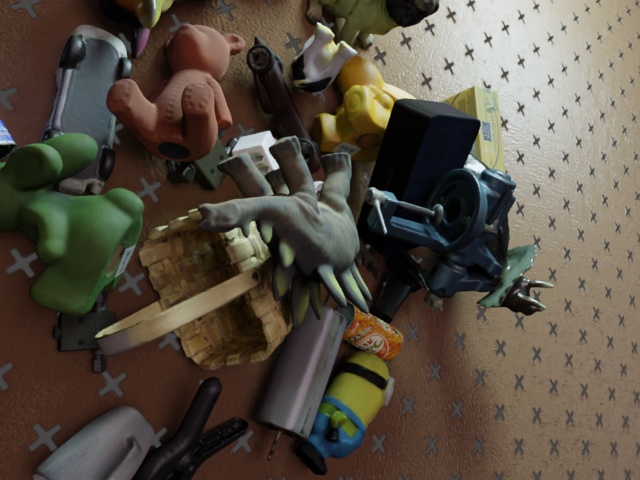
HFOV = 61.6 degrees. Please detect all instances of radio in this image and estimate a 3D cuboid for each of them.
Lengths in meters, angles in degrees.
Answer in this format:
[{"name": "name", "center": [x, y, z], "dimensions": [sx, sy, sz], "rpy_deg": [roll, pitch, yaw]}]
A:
[{"name": "radio", "center": [0.147, -0.094, 0.817], "dimensions": [0.131, 0.073, 0.229], "rpy_deg": [-11, 130, -39]}]

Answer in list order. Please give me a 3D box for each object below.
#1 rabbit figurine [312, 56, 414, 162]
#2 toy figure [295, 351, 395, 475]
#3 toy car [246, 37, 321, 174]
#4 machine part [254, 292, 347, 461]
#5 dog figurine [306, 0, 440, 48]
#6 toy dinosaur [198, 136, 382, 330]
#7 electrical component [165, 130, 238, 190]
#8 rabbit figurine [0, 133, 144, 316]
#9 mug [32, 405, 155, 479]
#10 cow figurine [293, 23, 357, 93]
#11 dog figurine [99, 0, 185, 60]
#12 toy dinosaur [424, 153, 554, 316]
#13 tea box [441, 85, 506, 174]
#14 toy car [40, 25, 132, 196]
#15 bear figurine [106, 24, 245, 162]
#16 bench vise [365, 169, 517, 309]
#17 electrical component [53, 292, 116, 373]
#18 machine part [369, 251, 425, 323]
[{"name": "rabbit figurine", "center": [0.076, -0.216, 0.842], "dimensions": [0.162, 0.122, 0.173], "rpy_deg": [8, 58, -28]}, {"name": "toy figure", "center": [0.036, 0.235, 0.749], "dimensions": [0.180, 0.082, 0.089], "rpy_deg": [-41, 108, -31]}, {"name": "toy car", "center": [-0.053, -0.185, 0.761], "dimensions": [0.202, 0.053, 0.089], "rpy_deg": [65, 12, -7]}, {"name": "machine part", "center": [-0.024, 0.172, 0.720], "dimensions": [0.079, 0.079, 0.243], "rpy_deg": [32, 64, -27]}, {"name": "dog figurine", "center": [0.081, -0.390, 0.827], "dimensions": [0.172, 0.191, 0.121], "rpy_deg": [50, 57, -16]}, {"name": "toy dinosaur", "center": [-0.001, -0.002, 0.649], "dimensions": [0.471, 0.105, 0.198], "rpy_deg": [-1, 79, -67]}, {"name": "electrical component", "center": [-0.155, -0.111, 0.699], "dimensions": [0.078, 0.045, 0.102], "rpy_deg": [52, 55, -51]}, {"name": "rabbit figurine", "center": [-0.275, -0.026, 0.533], "dimensions": [0.170, 0.159, 0.121], "rpy_deg": [26, 22, -5]}, {"name": "mug", "center": [-0.221, 0.223, 0.554], "dimensions": [0.080, 0.109, 0.107], "rpy_deg": [52, 43, -13]}, {"name": "cow figurine", "center": [-0.003, -0.259, 0.795], "dimensions": [0.068, 0.167, 0.098], "rpy_deg": [35, 104, -12]}, {"name": "dog figurine", "center": [-0.180, -0.327, 0.675], "dimensions": [0.191, 0.108, 0.219], "rpy_deg": [17, 71, -30]}, {"name": "toy dinosaur", "center": [0.253, -0.045, 0.889], "dimensions": [0.131, 0.192, 0.404], "rpy_deg": [-20, 94, -39]}, {"name": "tea box", "center": [0.277, -0.184, 0.990], "dimensions": [0.068, 0.098, 0.169], "rpy_deg": [4, 81, -35]}, {"name": "toy car", "center": [-0.268, -0.147, 0.615], "dimensions": [0.073, 0.056, 0.201], "rpy_deg": [16, 74, -39]}, {"name": "bear figurine", "center": [-0.158, -0.197, 0.639], "dimensions": [0.120, 0.131, 0.196], "rpy_deg": [6, 69, 4]}, {"name": "bench vise", "center": [0.158, -0.011, 0.752], "dimensions": [0.240, 0.223, 0.129], "rpy_deg": [14, 33, -25]}, {"name": "electrical component", "center": [-0.260, 0.101, 0.594], "dimensions": [0.063, 0.021, 0.094], "rpy_deg": [2, 81, -36]}, {"name": "machine part", "center": [0.123, 0.077, 0.868], "dimensions": [0.084, 0.039, 0.139], "rpy_deg": [54, 54, -22]}]
